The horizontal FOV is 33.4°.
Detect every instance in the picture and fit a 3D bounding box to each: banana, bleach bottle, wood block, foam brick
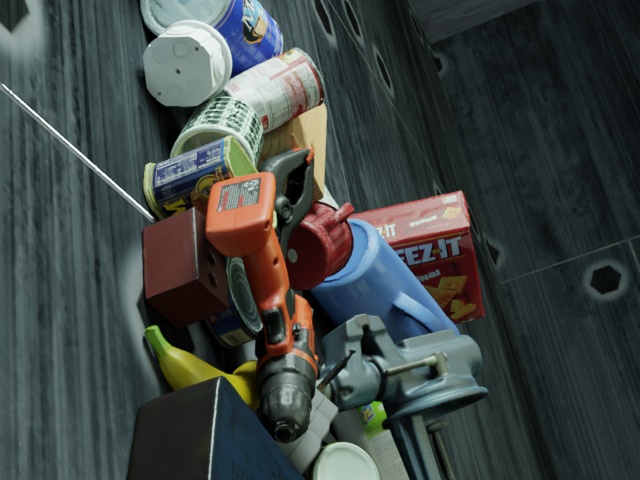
[{"bbox_3d":[-0.082,0.119,0.900,0.197,0.037,0.069,38,36,-64],"label":"banana"},{"bbox_3d":[0.068,0.221,1.212,0.102,0.068,0.251,-21,90,-43],"label":"bleach bottle"},{"bbox_3d":[-0.050,-0.123,1.239,0.206,0.090,0.091,-88,155,-56],"label":"wood block"},{"bbox_3d":[-0.112,0.023,0.887,0.053,0.051,0.078,52,23,-50],"label":"foam brick"}]

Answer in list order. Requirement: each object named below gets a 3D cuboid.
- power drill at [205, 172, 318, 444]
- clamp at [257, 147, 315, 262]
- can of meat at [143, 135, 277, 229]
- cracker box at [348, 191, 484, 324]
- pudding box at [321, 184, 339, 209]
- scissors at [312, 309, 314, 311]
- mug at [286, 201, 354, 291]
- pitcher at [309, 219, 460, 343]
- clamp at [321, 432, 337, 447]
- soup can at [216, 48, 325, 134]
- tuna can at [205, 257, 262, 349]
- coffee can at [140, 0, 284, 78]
[{"bbox_3d":[-0.045,0.052,0.892,0.184,0.057,0.187,-95,173,-61],"label":"power drill"},{"bbox_3d":[-0.045,-0.018,1.091,0.171,0.039,0.120,-55,138,-32],"label":"clamp"},{"bbox_3d":[-0.096,-0.037,0.962,0.057,0.084,0.102,-95,159,-45],"label":"can of meat"},{"bbox_3d":[0.131,0.042,1.452,0.213,0.164,0.072,71,8,-50],"label":"cracker box"},{"bbox_3d":[-0.003,-0.027,1.384,0.090,0.039,0.113,56,18,-45],"label":"pudding box"},{"bbox_3d":[-0.035,0.092,1.150,0.201,0.016,0.096,-81,148,-62],"label":"scissors"},{"bbox_3d":[-0.008,0.001,1.183,0.093,0.117,0.081,51,21,0],"label":"mug"},{"bbox_3d":[0.082,0.087,1.340,0.242,0.149,0.145,52,22,-41],"label":"pitcher"},{"bbox_3d":[0.027,0.274,1.080,0.210,0.036,0.164,68,20,5],"label":"clamp"},{"bbox_3d":[-0.055,-0.151,1.125,0.069,0.102,0.068,47,-25,29],"label":"soup can"},{"bbox_3d":[-0.082,0.056,0.991,0.086,0.034,0.086,-20,90,-76],"label":"tuna can"},{"bbox_3d":[-0.111,-0.228,1.126,0.140,0.103,0.103,39,34,-64],"label":"coffee can"}]
